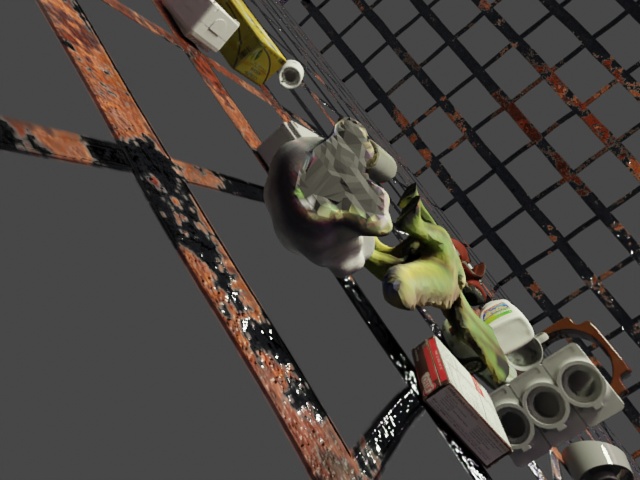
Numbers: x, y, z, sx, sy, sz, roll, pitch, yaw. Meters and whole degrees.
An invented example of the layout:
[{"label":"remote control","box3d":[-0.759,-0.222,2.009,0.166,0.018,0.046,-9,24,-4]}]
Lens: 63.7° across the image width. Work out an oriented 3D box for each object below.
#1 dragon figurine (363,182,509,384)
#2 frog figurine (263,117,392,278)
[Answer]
[{"label":"dragon figurine","box3d":[0.153,0.067,0.616,0.242,0.121,0.416,45,18,-8]},{"label":"frog figurine","box3d":[0.002,-0.026,0.518,0.138,0.124,0.157,55,-21,12]}]
